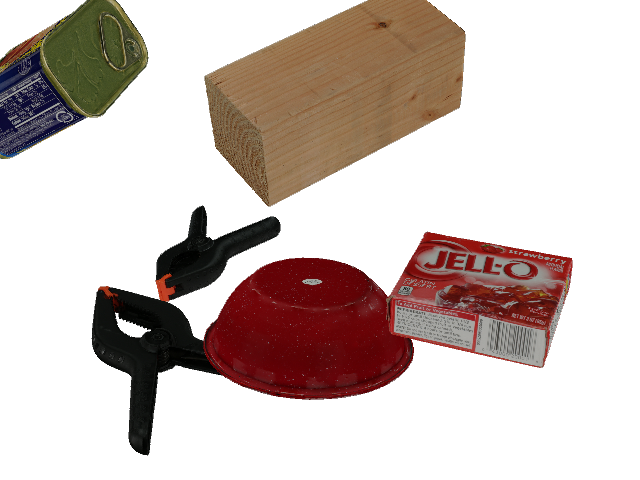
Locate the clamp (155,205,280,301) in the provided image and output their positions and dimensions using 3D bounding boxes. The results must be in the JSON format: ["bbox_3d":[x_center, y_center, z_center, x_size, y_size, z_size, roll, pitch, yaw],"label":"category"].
[{"bbox_3d":[-0.123,0.013,1.220,0.120,0.039,0.171,-2,34,25],"label":"clamp"}]

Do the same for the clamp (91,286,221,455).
[{"bbox_3d":[-0.139,0.103,0.990,0.164,0.036,0.210,-16,39,-29],"label":"clamp"}]

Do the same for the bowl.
[{"bbox_3d":[-0.008,0.056,0.807,0.162,0.055,0.162,2,23,-1],"label":"bowl"}]

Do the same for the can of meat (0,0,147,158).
[{"bbox_3d":[-0.172,-0.105,0.690,0.084,0.057,0.102,-22,25,30],"label":"can of meat"}]

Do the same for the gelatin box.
[{"bbox_3d":[0.089,0.030,0.597,0.089,0.030,0.073,12,34,18],"label":"gelatin box"}]

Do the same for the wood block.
[{"bbox_3d":[0.015,-0.128,0.917,0.205,0.090,0.091,-28,54,-20],"label":"wood block"}]
